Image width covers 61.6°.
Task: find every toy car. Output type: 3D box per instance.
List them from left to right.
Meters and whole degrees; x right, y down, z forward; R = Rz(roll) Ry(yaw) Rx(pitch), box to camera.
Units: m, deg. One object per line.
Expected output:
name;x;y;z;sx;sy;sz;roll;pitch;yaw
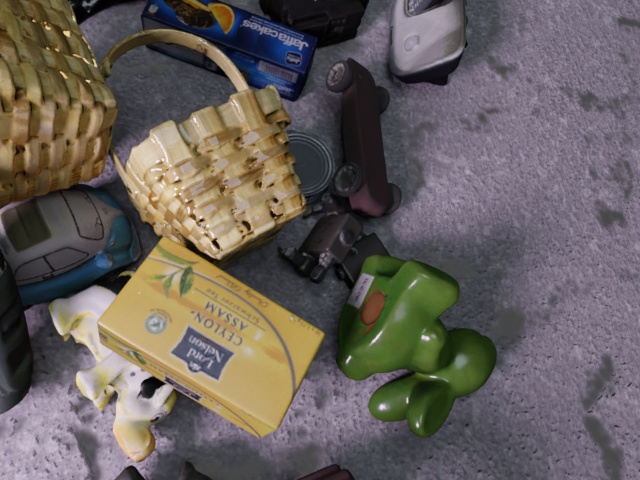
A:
toy car;-0.262;-0.002;0.512;0.162;0.103;0.109;-23;76;-21
toy car;0.047;-0.121;0.636;0.089;0.053;0.202;14;62;-43

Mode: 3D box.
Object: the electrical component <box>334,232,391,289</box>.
electrical component;0.046;0.025;0.609;0.063;0.021;0.094;-28;79;-19

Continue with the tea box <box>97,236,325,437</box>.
tea box;-0.094;0.086;0.473;0.169;0.068;0.098;31;58;-4

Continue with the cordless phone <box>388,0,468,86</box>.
cordless phone;0.157;-0.292;0.662;0.089;0.184;0.146;10;68;-13

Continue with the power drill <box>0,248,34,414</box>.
power drill;-0.347;0.048;0.435;0.207;0.231;0.086;-6;33;-2

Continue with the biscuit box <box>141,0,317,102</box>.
biscuit box;-0.108;-0.240;0.653;0.203;0.059;0.063;19;67;-5

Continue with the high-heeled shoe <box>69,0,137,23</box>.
high-heeled shoe;-0.265;-0.279;0.626;0.249;0.086;0.145;-3;73;-7

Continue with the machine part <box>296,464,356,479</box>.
machine part;0.022;0.275;0.436;0.056;0.179;0.179;-16;74;-15

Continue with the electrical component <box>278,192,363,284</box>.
electrical component;0.000;-0.003;0.588;0.045;0.078;0.102;42;72;-21

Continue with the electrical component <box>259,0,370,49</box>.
electrical component;-0.005;-0.316;0.706;0.134;0.058;0.115;-24;79;-18

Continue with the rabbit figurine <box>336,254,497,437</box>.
rabbit figurine;0.110;0.114;0.540;0.170;0.121;0.159;31;74;-22

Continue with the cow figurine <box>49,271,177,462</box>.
cow figurine;-0.178;0.115;0.507;0.098;0.068;0.167;-27;79;-26

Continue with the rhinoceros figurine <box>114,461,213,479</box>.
rhinoceros figurine;-0.102;0.265;0.463;0.190;0.073;0.112;44;70;5
